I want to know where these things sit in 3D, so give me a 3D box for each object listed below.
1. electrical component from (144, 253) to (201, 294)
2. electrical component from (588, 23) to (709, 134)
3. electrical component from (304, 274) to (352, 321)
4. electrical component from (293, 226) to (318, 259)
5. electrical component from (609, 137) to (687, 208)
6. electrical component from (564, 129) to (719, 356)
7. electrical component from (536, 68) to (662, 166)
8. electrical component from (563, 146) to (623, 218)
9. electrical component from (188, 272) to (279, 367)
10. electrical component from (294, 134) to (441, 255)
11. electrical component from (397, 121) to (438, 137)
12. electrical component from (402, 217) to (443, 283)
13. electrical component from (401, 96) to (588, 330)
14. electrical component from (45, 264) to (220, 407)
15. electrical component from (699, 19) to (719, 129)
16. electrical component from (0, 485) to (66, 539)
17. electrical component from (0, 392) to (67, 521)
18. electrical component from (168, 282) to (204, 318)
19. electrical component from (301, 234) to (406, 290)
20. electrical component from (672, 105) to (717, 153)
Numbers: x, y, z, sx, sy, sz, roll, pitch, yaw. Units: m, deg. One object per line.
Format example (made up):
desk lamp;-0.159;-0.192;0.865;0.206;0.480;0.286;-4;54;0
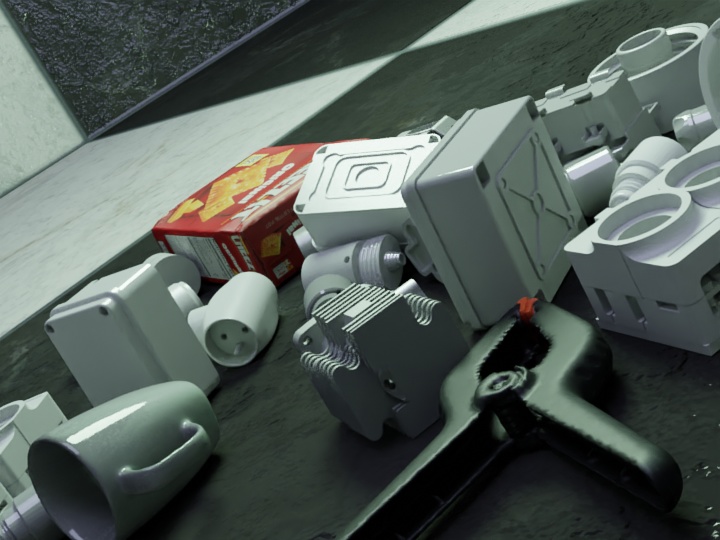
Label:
electrical component;-0.210;0.035;1.014;0.138;0.052;0.074;-37;20;-21
electrical component;0.232;-0.154;0.844;0.108;0.060;0.108;-26;19;10
electrical component;-0.018;0.031;0.763;0.040;0.040;0.078;-29;19;2
electrical component;-0.015;-0.036;0.925;0.077;0.044;0.079;-29;18;2
electrical component;0.182;-0.053;0.689;0.040;0.040;0.078;-7;29;48
electrical component;0.196;-0.030;0.573;0.150;0.061;0.089;-35;19;-17
electrical component;0.153;-0.100;0.809;0.121;0.063;0.078;-15;23;44
electrical component;0.149;-0.054;0.738;0.078;0.040;0.040;-26;19;13
electrical component;-0.110;0.043;0.852;0.079;0.043;0.077;-18;23;17
electrical component;0.016;-0.056;0.840;0.113;0.057;0.078;-2;50;27
electrical component;0.056;-0.105;0.990;0.079;0.044;0.077;-28;15;-33
electrical component;0.072;-0.031;0.761;0.057;0.058;0.078;-35;-4;-26
electrical component;0.088;-0.037;0.677;0.056;0.108;0.108;-12;25;36
electrical component;-0.167;0.062;0.790;0.078;0.113;0.057;-17;20;34
electrical component;0.261;-0.113;0.632;0.060;0.108;0.108;-28;18;-16
electrical component;-0.215;0.166;0.703;0.078;0.040;0.040;-36;19;-15
electrical component;-0.290;0.169;0.773;0.105;0.060;0.186;-23;20;19
electrical component;-0.169;0.042;0.949;0.055;0.045;0.045;-37;20;-23
electrical component;0.000;0.000;0.813;0.081;0.043;0.043;-15;24;37
electrical component;0.244;-0.097;0.722;0.061;0.035;0.035;-19;21;21
